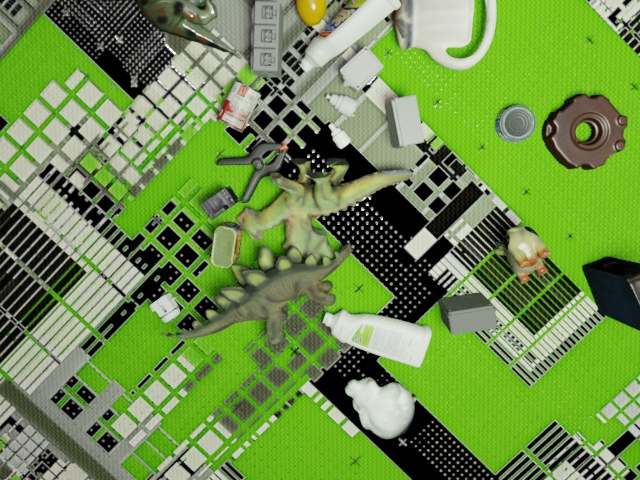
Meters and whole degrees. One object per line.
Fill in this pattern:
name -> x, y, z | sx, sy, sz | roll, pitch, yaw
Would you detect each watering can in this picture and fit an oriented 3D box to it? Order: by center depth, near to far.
watering can -> 0.273, -0.550, 1.139 | 0.224, 0.104, 0.347 | -2, 93, 3

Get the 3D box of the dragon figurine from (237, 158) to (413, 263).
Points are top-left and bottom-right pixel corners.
dragon figurine -> 0.004, -0.061, 1.212 | 0.410, 0.124, 0.238 | 3, 114, 3

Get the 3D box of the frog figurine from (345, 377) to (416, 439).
frog figurine -> 0.141, 0.389, 1.227 | 0.158, 0.125, 0.135 | 37, 116, -14
